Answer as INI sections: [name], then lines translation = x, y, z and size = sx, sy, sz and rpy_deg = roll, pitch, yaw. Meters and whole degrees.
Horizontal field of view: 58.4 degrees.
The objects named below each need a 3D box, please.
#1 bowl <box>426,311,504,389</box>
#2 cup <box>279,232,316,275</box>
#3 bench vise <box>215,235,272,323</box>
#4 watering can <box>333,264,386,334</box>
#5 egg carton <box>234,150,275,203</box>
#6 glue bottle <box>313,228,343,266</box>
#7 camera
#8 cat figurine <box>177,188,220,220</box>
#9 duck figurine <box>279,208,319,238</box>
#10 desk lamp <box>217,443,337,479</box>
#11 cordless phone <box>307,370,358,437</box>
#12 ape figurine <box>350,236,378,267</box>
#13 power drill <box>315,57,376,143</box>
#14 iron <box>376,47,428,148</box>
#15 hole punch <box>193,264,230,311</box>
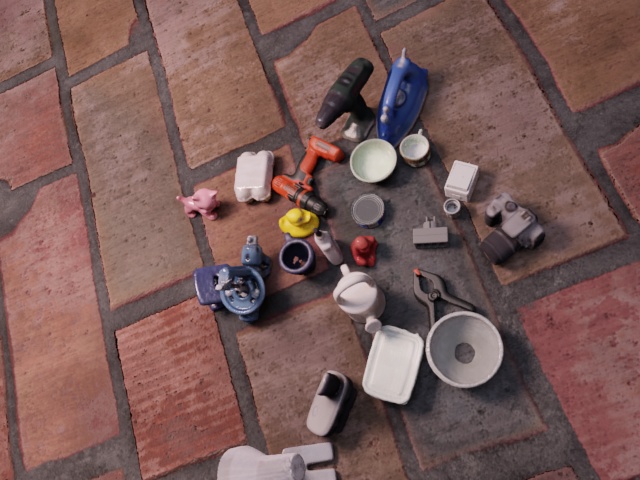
[bowl]
translation = 0.323, 0.247, 1.279
size = 0.167, 0.075, 0.167
rpy_deg = -5, 70, 15
[cup]
translation = -0.053, 0.042, 1.446
size = 0.091, 0.095, 0.117
rpy_deg = -29, 66, 5
[bench vise]
translation = -0.202, 0.085, 1.406
size = 0.121, 0.220, 0.207
rpy_deg = -14, 68, 11
[watering can]
translation = 0.092, 0.131, 1.320
size = 0.172, 0.194, 0.101
rpy_deg = 39, 86, 24
[egg carton]
translation = -0.178, -0.174, 1.570
size = 0.107, 0.069, 0.150
rpy_deg = -2, 71, 15
[glue bottle]
translation = 0.013, 0.005, 1.397
size = 0.037, 0.173, 0.078
rpy_deg = -30, 66, 5
[camera]
translation = 0.426, -0.021, 1.326
size = 0.137, 0.101, 0.143
rpy_deg = -41, 66, 0
[cat figurine]
translation = -0.329, -0.105, 1.564
size = 0.127, 0.118, 0.067
rpy_deg = 5, 73, 18
[duck figurine]
translation = -0.062, -0.053, 1.486
size = 0.104, 0.086, 0.077
rpy_deg = -4, 71, 15
[desk lamp]
translation = -0.088, 0.497, 1.235
size = 0.203, 0.214, 0.118
rpy_deg = -14, 68, 11
[cordless phone]
translation = 0.009, 0.360, 1.270
size = 0.094, 0.185, 0.148
rpy_deg = 15, 76, 20
[ape figurine]
translation = 0.107, 0.019, 1.410
size = 0.078, 0.092, 0.076
rpy_deg = -47, 66, -3
[power drill]
translation = 0.076, -0.342, 1.478
size = 0.075, 0.209, 0.230
rpy_deg = 23, 79, 22
[iron]
translation = 0.196, -0.361, 1.487
size = 0.118, 0.142, 0.258
rpy_deg = 14, 76, 20
[hole punch]
translation = -0.265, 0.116, 1.484
size = 0.101, 0.091, 0.108
rpy_deg = -21, 67, 9
